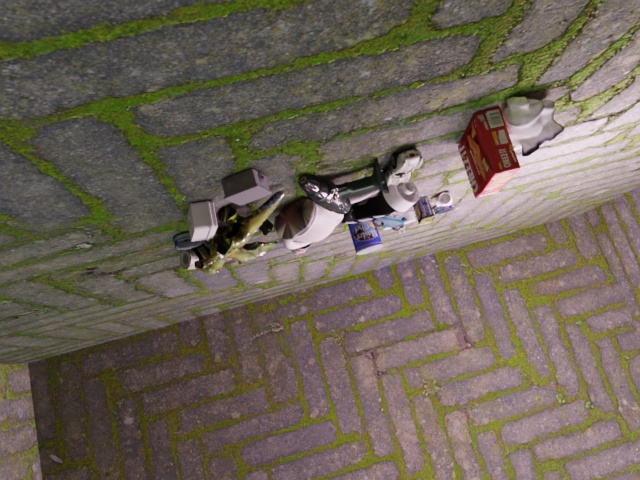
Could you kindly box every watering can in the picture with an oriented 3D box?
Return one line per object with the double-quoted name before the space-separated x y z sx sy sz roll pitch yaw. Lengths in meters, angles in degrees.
"watering can" 0.005 -0.079 1.564 0.343 0.105 0.223 -38 156 22

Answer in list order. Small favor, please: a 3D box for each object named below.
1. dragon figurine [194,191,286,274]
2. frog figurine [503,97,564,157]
"dragon figurine" -0.214 -0.004 1.475 0.407 0.124 0.241 -28 160 17
"frog figurine" 0.493 -0.298 1.244 0.158 0.125 0.136 35 148 -26
